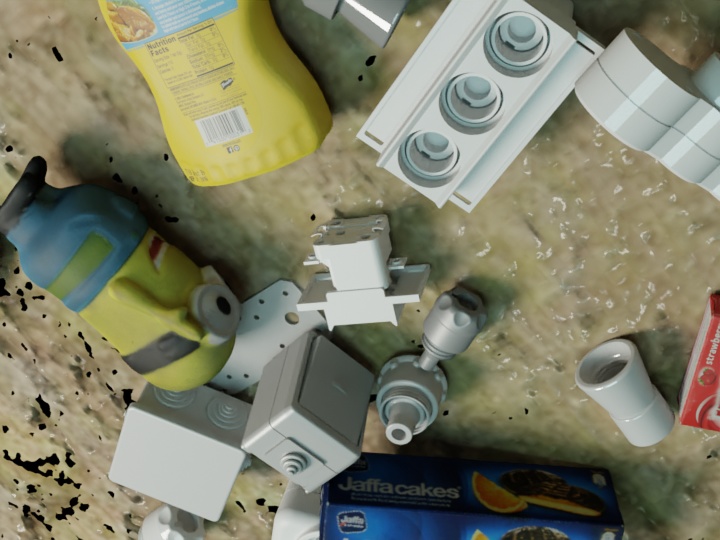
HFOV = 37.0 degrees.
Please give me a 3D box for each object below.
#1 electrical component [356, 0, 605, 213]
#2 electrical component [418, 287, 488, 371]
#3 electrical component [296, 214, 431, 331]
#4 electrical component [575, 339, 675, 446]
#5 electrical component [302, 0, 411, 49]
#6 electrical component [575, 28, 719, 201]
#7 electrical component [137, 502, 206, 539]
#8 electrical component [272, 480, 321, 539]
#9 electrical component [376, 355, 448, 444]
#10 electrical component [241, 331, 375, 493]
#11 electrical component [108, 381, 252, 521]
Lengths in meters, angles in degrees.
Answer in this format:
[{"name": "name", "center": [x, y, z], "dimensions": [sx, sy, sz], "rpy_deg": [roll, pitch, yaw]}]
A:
[{"name": "electrical component", "center": [0.065, -0.102, 0.593], "dimensions": [0.079, 0.063, 0.121], "rpy_deg": [33, 123, -7]}, {"name": "electrical component", "center": [0.056, 0.042, 0.702], "dimensions": [0.035, 0.035, 0.061], "rpy_deg": [27, 126, -3]}, {"name": "electrical component", "center": [0.000, 0.000, 0.686], "dimensions": [0.081, 0.042, 0.063], "rpy_deg": [-5, 118, 16]}, {"name": "electrical component", "center": [0.174, 0.082, 0.693], "dimensions": [0.044, 0.044, 0.065], "rpy_deg": [-27, 116, 27]}, {"name": "electrical component", "center": [-0.001, -0.154, 0.589], "dimensions": [0.055, 0.045, 0.045], "rpy_deg": [28, 124, -3]}, {"name": "electrical component", "center": [0.184, -0.087, 0.557], "dimensions": [0.138, 0.052, 0.073], "rpy_deg": [24, 122, -31]}, {"name": "electrical component", "center": [-0.155, 0.210, 0.854], "dimensions": [0.043, 0.043, 0.062], "rpy_deg": [44, 122, -14]}, {"name": "electrical component", "center": [-0.015, 0.194, 0.799], "dimensions": [0.095, 0.059, 0.053], "rpy_deg": [14, 123, 6]}, {"name": "electrical component", "center": [0.032, 0.090, 0.721], "dimensions": [0.048, 0.062, 0.048], "rpy_deg": [6, 122, 10]}, {"name": "electrical component", "center": [-0.032, 0.096, 0.718], "dimensions": [0.062, 0.096, 0.061], "rpy_deg": [39, 123, -19]}, {"name": "electrical component", "center": [-0.128, 0.126, 0.788], "dimensions": [0.100, 0.048, 0.099], "rpy_deg": [22, 129, -2]}]
